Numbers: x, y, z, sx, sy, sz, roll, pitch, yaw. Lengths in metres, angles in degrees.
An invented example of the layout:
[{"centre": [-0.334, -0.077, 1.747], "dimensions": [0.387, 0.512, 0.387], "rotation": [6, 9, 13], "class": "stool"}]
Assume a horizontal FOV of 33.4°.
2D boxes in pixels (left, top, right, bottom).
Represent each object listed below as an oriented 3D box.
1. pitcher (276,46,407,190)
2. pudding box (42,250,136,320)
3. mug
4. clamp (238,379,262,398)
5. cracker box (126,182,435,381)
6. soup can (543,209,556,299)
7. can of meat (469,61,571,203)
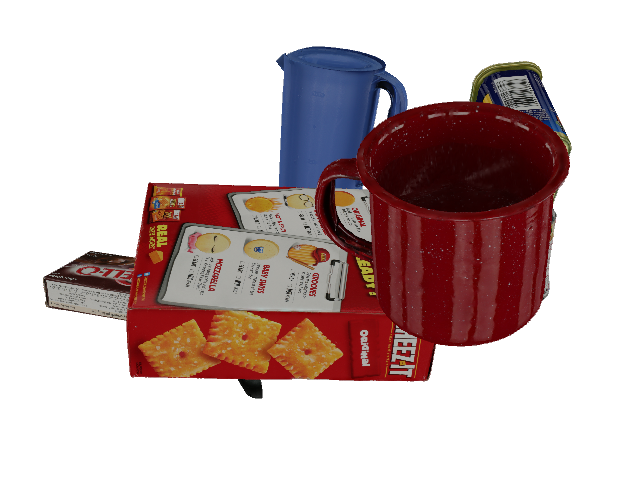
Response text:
[{"centre": [0.016, -0.126, 1.408], "dimensions": [0.144, 0.243, 0.149], "rotation": [-2, 23, -18], "class": "pitcher"}, {"centre": [-0.218, 0.047, 1.116], "dimensions": [0.114, 0.039, 0.090], "rotation": [6, 18, 20], "class": "pudding box"}, {"centre": [0.053, -0.008, 0.496], "dimensions": [0.117, 0.081, 0.093], "rotation": [8, 40, 16], "class": "mug"}, {"centre": [-0.101, 0.124, 1.260], "dimensions": [0.210, 0.036, 0.164], "rotation": [14, 23, 27], "class": "clamp"}, {"centre": [-0.030, 0.029, 0.799], "dimensions": [0.213, 0.072, 0.164], "rotation": [2, 35, -5], "class": "cracker box"}, {"centre": [0.230, 0.013, 1.213], "dimensions": [0.068, 0.102, 0.068], "rotation": [-2, 30, 1], "class": "soup can"}, {"centre": [0.154, -0.075, 0.845], "dimensions": [0.057, 0.084, 0.102], "rotation": [-6, -40, -8], "class": "can of meat"}]
